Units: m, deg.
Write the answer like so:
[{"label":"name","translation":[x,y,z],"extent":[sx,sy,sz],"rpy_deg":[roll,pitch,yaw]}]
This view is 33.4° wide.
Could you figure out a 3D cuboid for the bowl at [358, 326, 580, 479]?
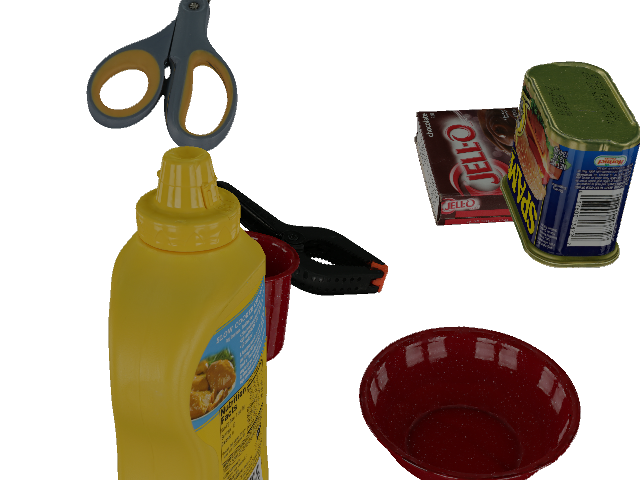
[{"label":"bowl","translation":[0.109,0.135,0.798],"extent":[0.162,0.055,0.162],"rpy_deg":[0,36,0]}]

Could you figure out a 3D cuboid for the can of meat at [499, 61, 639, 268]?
[{"label":"can of meat","translation":[0.147,-0.047,0.632],"extent":[0.057,0.084,0.102],"rpy_deg":[0,36,-5]}]

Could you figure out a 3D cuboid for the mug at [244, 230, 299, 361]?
[{"label":"mug","translation":[-0.077,0.048,0.841],"extent":[0.117,0.081,0.093],"rpy_deg":[-4,26,-21]}]

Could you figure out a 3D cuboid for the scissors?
[{"label":"scissors","translation":[-0.097,-0.134,0.657],"extent":[0.096,0.202,0.016],"rpy_deg":[-5,-34,-9]}]

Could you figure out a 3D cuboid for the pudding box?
[{"label":"pudding box","translation":[0.130,-0.063,0.884],"extent":[0.090,0.039,0.113],"rpy_deg":[-3,42,-6]}]

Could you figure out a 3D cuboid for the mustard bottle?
[{"label":"mustard bottle","translation":[-0.054,0.052,0.451],"extent":[0.058,0.192,0.096],"rpy_deg":[11,28,17]}]

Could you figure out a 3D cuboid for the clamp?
[{"label":"clamp","translation":[-0.039,0.015,1.069],"extent":[0.210,0.036,0.164],"rpy_deg":[20,34,6]}]
